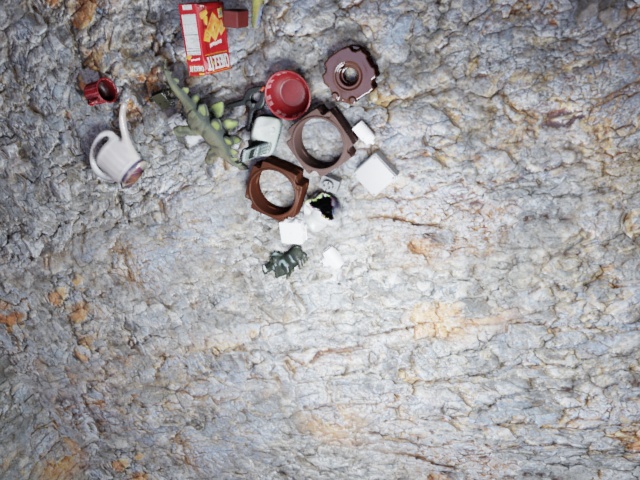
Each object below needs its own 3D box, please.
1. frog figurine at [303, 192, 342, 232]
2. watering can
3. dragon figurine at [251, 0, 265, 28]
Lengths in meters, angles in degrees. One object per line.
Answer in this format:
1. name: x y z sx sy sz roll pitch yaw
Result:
1. frog figurine: 0.005 -0.091 1.807 0.137 0.125 0.156 18 155 2
2. watering can: -0.753 -0.337 1.955 0.224 0.106 0.342 43 121 -3
3. dragon figurine: -0.215 -0.856 1.494 0.243 0.123 0.406 25 103 8
